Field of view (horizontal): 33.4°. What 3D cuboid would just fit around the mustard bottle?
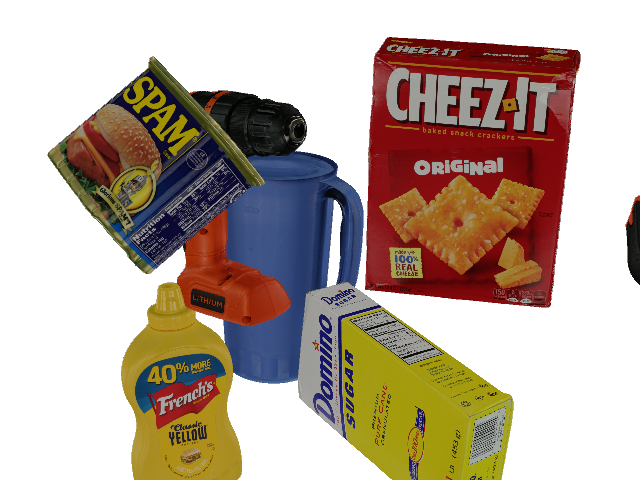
[{"bbox_3d":[-0.123,0.128,0.930,0.096,0.192,0.058,-8,19,-15],"label":"mustard bottle"}]

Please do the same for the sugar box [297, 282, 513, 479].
[{"bbox_3d":[0.051,0.108,0.727,0.048,0.093,0.176,-14,30,-36],"label":"sugar box"}]

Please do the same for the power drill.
[{"bbox_3d":[-0.072,-0.029,0.865,0.057,0.188,0.185,-20,22,-40],"label":"power drill"}]

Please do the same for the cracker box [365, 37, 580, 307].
[{"bbox_3d":[0.125,-0.055,0.905,0.164,0.214,0.072,6,24,12],"label":"cracker box"}]

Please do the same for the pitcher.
[{"bbox_3d":[-0.041,0.029,1.161,0.145,0.243,0.149,-3,18,-13],"label":"pitcher"}]

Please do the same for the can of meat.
[{"bbox_3d":[-0.095,-0.042,0.603,0.102,0.084,0.057,47,-3,38],"label":"can of meat"}]

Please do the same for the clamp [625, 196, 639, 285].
[{"bbox_3d":[0.267,0.033,0.697,0.120,0.039,0.171,-2,45,-20],"label":"clamp"}]
